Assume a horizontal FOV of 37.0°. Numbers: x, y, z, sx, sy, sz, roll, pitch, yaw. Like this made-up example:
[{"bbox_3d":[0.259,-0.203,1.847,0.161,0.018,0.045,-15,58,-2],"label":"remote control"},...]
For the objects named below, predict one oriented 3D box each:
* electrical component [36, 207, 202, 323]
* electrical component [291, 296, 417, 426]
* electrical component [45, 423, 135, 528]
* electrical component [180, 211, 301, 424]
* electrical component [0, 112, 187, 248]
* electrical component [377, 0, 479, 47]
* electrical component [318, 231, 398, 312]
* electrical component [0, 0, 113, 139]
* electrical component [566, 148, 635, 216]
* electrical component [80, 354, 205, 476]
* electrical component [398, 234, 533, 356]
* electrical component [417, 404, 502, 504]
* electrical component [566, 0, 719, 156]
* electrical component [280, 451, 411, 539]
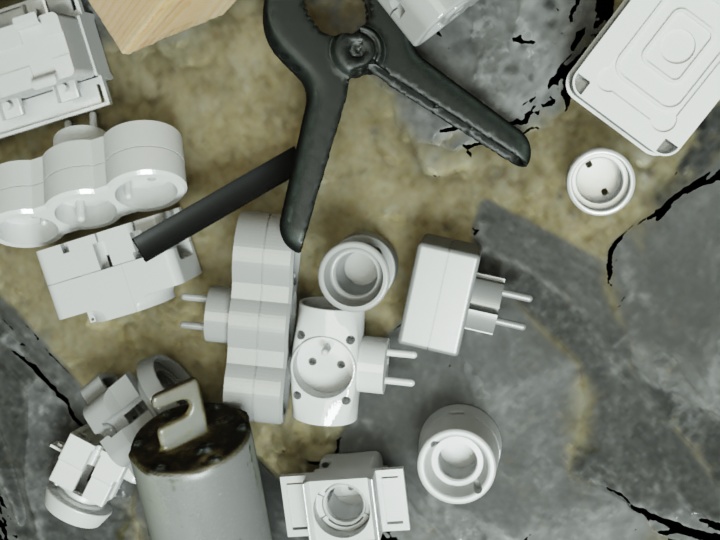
[{"bbox_3d":[-0.157,-0.001,0.711,0.089,0.050,0.055,-16,96,10],"label":"electrical component"},{"bbox_3d":[-0.003,0.061,0.701,0.079,0.044,0.077,5,100,7],"label":"electrical component"},{"bbox_3d":[-0.187,0.143,0.742,0.066,0.048,0.055,27,94,3],"label":"electrical component"},{"bbox_3d":[-0.080,0.030,0.700,0.074,0.052,0.138,6,101,2],"label":"electrical component"},{"bbox_3d":[-0.181,-0.070,0.703,0.138,0.052,0.073,-16,65,13],"label":"electrical component"},{"bbox_3d":[0.053,-0.186,0.634,0.095,0.054,0.059,-39,92,-14],"label":"electrical component"},{"bbox_3d":[0.000,0.000,0.685,0.045,0.055,0.045,1,99,8],"label":"electrical component"},{"bbox_3d":[-0.232,-0.128,0.695,0.121,0.063,0.078,-15,96,10],"label":"electrical component"},{"bbox_3d":[0.146,-0.055,0.660,0.040,0.046,0.040,1,99,8],"label":"electrical component"},{"bbox_3d":[-0.142,0.094,0.719,0.057,0.058,0.078,-39,77,11],"label":"electrical component"},{"bbox_3d":[0.070,0.019,0.682,0.077,0.047,0.065,13,101,6],"label":"electrical component"},{"bbox_3d":[0.064,0.120,0.700,0.055,0.047,0.055,1,99,8],"label":"electrical component"},{"bbox_3d":[0.184,-0.131,0.636,0.078,0.057,0.113,37,102,1],"label":"electrical component"},{"bbox_3d":[-0.008,0.148,0.706,0.081,0.064,0.042,-5,98,8],"label":"electrical component"}]
